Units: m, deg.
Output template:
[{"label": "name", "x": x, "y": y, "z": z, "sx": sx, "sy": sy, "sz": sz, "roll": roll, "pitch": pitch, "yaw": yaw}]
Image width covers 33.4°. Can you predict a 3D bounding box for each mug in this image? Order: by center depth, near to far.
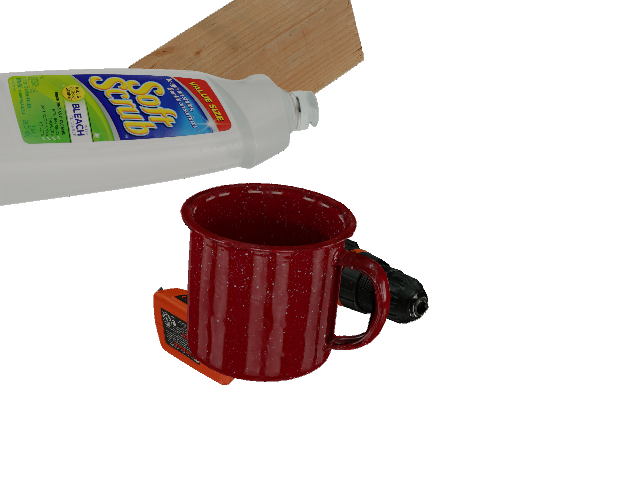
[{"label": "mug", "x": -0.019, "y": 0.025, "z": 0.574, "sx": 0.117, "sy": 0.081, "sz": 0.093, "roll": 12, "pitch": 24, "yaw": 15}]

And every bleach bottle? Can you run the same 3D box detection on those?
[{"label": "bleach bottle", "x": -0.126, "y": -0.091, "z": 0.805, "sx": 0.250, "sy": 0.102, "sz": 0.068, "roll": -9, "pitch": -31, "yaw": -17}]

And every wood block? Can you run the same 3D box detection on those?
[{"label": "wood block", "x": -0.069, "y": -0.173, "z": 1.047, "sx": 0.206, "sy": 0.091, "sz": 0.090, "roll": -36, "pitch": 48, "yaw": -17}]

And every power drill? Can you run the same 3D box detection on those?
[{"label": "power drill", "x": -0.029, "y": 0.053, "z": 0.891, "sx": 0.187, "sy": 0.057, "sz": 0.185, "roll": -23, "pitch": 29, "yaw": -36}]
